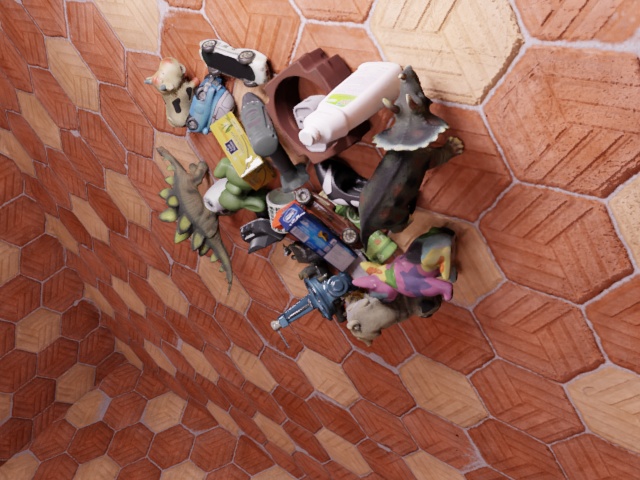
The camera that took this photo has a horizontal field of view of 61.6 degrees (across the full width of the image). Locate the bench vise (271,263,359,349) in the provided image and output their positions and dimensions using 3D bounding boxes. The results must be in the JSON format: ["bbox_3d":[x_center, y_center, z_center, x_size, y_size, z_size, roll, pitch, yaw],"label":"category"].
[{"bbox_3d":[-0.017,0.151,1.329,0.128,0.241,0.224,59,169,-5],"label":"bench vise"}]

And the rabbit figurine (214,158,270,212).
[{"bbox_3d":[-0.204,-0.142,1.426,0.159,0.121,0.170,27,133,-6],"label":"rabbit figurine"}]

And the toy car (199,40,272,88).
[{"bbox_3d":[-0.195,-0.399,1.210,0.202,0.056,0.073,26,146,29],"label":"toy car"}]

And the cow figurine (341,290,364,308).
[{"bbox_3d":[0.142,0.172,1.406,0.168,0.068,0.098,4,126,45],"label":"cow figurine"}]

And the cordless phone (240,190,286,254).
[{"bbox_3d":[-0.187,-0.063,1.532,0.147,0.089,0.184,-20,98,54],"label":"cordless phone"}]

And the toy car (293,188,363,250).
[{"bbox_3d":[0.023,-0.053,1.192,0.202,0.053,0.089,42,-173,13],"label":"toy car"}]

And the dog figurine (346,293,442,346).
[{"bbox_3d":[0.173,0.162,1.242,0.191,0.172,0.121,-21,99,33],"label":"dog figurine"}]

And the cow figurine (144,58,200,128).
[{"bbox_3d":[-0.368,-0.370,1.358,0.086,0.127,0.194,28,144,20],"label":"cow figurine"}]

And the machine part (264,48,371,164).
[{"bbox_3d":[-0.004,-0.272,1.108,0.201,0.087,0.201,-18,112,53],"label":"machine part"}]

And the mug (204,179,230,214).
[{"bbox_3d":[-0.277,-0.119,1.528,0.081,0.107,0.109,32,141,23],"label":"mug"}]

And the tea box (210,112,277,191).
[{"bbox_3d":[-0.184,-0.213,1.295,0.170,0.068,0.098,56,-175,22],"label":"tea box"}]

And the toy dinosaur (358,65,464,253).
[{"bbox_3d":[0.134,-0.103,0.995,0.131,0.192,0.404,38,122,27],"label":"toy dinosaur"}]

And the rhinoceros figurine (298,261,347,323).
[{"bbox_3d":[0.016,0.144,1.486,0.190,0.112,0.073,65,163,-3],"label":"rhinoceros figurine"}]

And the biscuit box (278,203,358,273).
[{"bbox_3d":[-0.003,-0.004,1.225,0.202,0.059,0.063,39,-174,-36],"label":"biscuit box"}]

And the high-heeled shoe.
[{"bbox_3d":[0.093,-0.126,1.162,0.248,0.086,0.145,48,137,-2],"label":"high-heeled shoe"}]

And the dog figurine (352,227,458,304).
[{"bbox_3d":[0.181,0.058,1.157,0.219,0.108,0.191,1,124,19],"label":"dog figurine"}]

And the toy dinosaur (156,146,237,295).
[{"bbox_3d":[-0.353,-0.065,1.584,0.105,0.198,0.471,-16,110,55],"label":"toy dinosaur"}]

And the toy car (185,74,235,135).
[{"bbox_3d":[-0.261,-0.325,1.327,0.103,0.109,0.161,26,134,-10],"label":"toy car"}]

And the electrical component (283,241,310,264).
[{"bbox_3d":[-0.059,0.035,1.504,0.102,0.045,0.078,9,129,41],"label":"electrical component"}]

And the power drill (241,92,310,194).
[{"bbox_3d":[-0.106,-0.222,1.231,0.232,0.086,0.207,-109,-7,-55],"label":"power drill"}]
